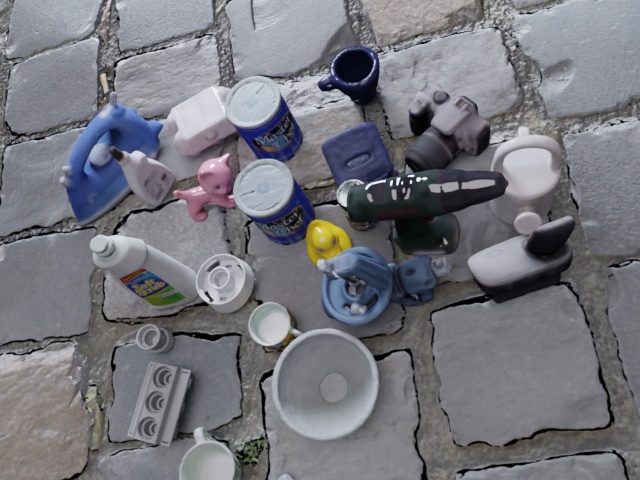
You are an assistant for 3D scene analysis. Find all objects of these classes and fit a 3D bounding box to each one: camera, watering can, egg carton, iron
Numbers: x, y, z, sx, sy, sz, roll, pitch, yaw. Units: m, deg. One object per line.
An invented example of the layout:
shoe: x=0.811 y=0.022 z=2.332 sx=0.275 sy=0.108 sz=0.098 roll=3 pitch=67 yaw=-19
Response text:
camera: x=0.197 y=-0.182 z=0.975 sx=0.137 sy=0.101 sz=0.143 roll=-46 pitch=66 yaw=-5
watering can: x=0.311 y=-0.094 z=0.861 sx=0.101 sy=0.194 sz=0.172 roll=-21 pitch=66 yaw=7
egg carton: x=-0.223 y=-0.231 z=1.121 sx=0.150 sy=0.069 sz=0.107 roll=-29 pitch=66 yaw=3
iron: x=-0.426 y=-0.157 z=1.107 sx=0.118 sy=0.142 sz=0.258 roll=27 pitch=79 yaw=22

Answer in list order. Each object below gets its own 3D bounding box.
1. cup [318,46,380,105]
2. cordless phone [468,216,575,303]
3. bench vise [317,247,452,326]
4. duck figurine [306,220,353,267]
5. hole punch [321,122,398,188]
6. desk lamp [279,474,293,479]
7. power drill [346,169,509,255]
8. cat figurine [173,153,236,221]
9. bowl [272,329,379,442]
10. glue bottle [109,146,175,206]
cup: x=0.059 y=-0.287 z=1.053 sx=0.117 sy=0.095 sz=0.091 roll=-24 pitch=66 yaw=5
cordless phone: x=0.292 y=0.016 z=0.830 sx=0.147 sy=0.185 sz=0.094 roll=-24 pitch=66 yaw=5
bench vise: x=0.082 y=0.045 z=0.856 sx=0.207 sy=0.220 sz=0.121 roll=-31 pitch=66 yaw=2
duck figurine: x=0.009 y=0.003 z=0.964 sx=0.077 sy=0.086 sz=0.104 roll=-33 pitch=66 yaw=1
hole punch: x=0.070 y=-0.137 z=0.997 sx=0.108 sy=0.091 sz=0.101 roll=-24 pitch=66 yaw=5
desk lamp: x=-0.043 y=0.425 z=0.752 sx=0.202 sy=0.214 sz=0.118 roll=40 pitch=84 yaw=24
power drill: x=0.163 y=-0.044 z=0.874 sx=0.229 sy=0.209 sz=0.075 roll=-3 pitch=70 yaw=14
cat figurine: x=-0.204 y=-0.101 z=1.041 sx=0.127 sy=0.118 sz=0.067 roll=-24 pitch=66 yaw=5
bowl: x=0.015 y=0.225 z=0.887 sx=0.167 sy=0.075 sz=0.167 roll=-5 pitch=69 yaw=13
glue bottle: x=-0.334 y=-0.128 z=1.055 sx=0.037 sy=0.173 sz=0.078 roll=26 pitch=79 yaw=22
